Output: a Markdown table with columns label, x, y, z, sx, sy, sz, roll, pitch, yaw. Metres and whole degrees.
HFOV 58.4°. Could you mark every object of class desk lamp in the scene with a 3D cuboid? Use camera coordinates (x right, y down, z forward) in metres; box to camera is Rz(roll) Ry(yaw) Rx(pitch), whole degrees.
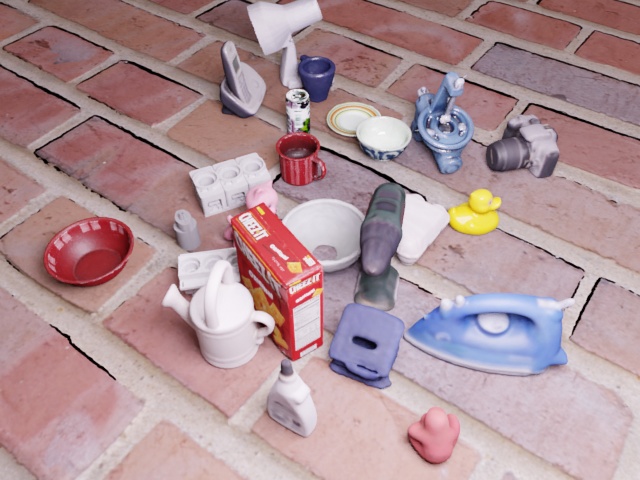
| label | x | y | z | sx | sy | sz | roll | pitch | yaw |
| --- | --- | --- | --- | --- | --- | --- | --- | --- | --- |
| desk lamp | -0.071 | -0.496 | 1.427 | 0.203 | 0.214 | 0.117 | -9 | 49 | -8 |

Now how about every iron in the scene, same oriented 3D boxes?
| label | x | y | z | sx | sy | sz | roll | pitch | yaw |
| --- | --- | --- | --- | --- | --- | --- | --- | --- | --- |
| iron | 0.269 | 0.129 | 0.915 | 0.258 | 0.141 | 0.118 | 3 | 48 | 3 |

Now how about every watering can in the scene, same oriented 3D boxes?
| label | x | y | z | sx | sy | sz | roll | pitch | yaw |
| --- | --- | --- | --- | --- | --- | --- | --- | --- | --- |
| watering can | -0.161 | 0.112 | 0.898 | 0.173 | 0.194 | 0.101 | -7 | 48 | -5 |

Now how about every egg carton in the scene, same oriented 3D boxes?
| label | x | y | z | sx | sy | sz | roll | pitch | yaw |
| --- | --- | --- | --- | --- | --- | --- | --- | --- | --- |
| egg carton | 0.175 | -0.024 | 1.101 | 0.107 | 0.069 | 0.150 | 28 | 54 | 23 |

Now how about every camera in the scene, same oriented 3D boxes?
| label | x | y | z | sx | sy | sz | roll | pitch | yaw |
| --- | --- | --- | --- | --- | --- | --- | --- | --- | --- |
| camera | 0.430 | -0.209 | 1.243 | 0.137 | 0.101 | 0.143 | -10 | 49 | -9 |

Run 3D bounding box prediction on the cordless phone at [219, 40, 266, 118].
| label | x | y | z | sx | sy | sz | roll | pitch | yaw |
| --- | --- | --- | --- | --- | --- | --- | --- | --- | --- |
| cordless phone | -0.190 | -0.401 | 1.362 | 0.094 | 0.185 | 0.147 | 6 | 49 | 6 |

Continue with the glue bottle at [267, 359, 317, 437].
| label | x | y | z | sx | sy | sz | roll | pitch | yaw |
| --- | --- | --- | --- | --- | --- | --- | --- | --- | --- |
| glue bottle | -0.042 | 0.219 | 0.816 | 0.078 | 0.173 | 0.037 | 25 | 53 | 21 |

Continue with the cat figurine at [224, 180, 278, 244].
| label | x | y | z | sx | sy | sz | roll | pitch | yaw |
| --- | --- | --- | --- | --- | --- | --- | --- | --- | --- |
| cat figurine | -0.128 | -0.056 | 1.099 | 0.128 | 0.118 | 0.067 | -34 | 56 | -26 |

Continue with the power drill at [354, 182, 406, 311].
| label | x | y | z | sx | sy | sz | roll | pitch | yaw |
| --- | --- | --- | --- | --- | --- | --- | --- | --- | --- |
| power drill | 0.102 | 0.023 | 0.966 | 0.075 | 0.208 | 0.229 | 8 | 49 | 8 |

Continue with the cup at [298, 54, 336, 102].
| label | x | y | z | sx | sy | sz | roll | pitch | yaw |
| --- | --- | --- | --- | --- | --- | --- | --- | --- | --- |
| cup | -0.015 | -0.398 | 1.419 | 0.092 | 0.095 | 0.117 | -26 | 53 | -21 |

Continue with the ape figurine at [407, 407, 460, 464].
| label | x | y | z | sx | sy | sz | roll | pitch | yaw |
| --- | --- | --- | --- | --- | --- | --- | --- | --- | --- |
| ape figurine | 0.166 | 0.272 | 0.822 | 0.077 | 0.092 | 0.076 | 4 | 48 | 4 |

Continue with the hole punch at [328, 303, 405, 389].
| label | x | y | z | sx | sy | sz | roll | pitch | yaw |
| --- | --- | --- | --- | --- | --- | --- | --- | --- | --- |
| hole punch | 0.075 | 0.169 | 0.915 | 0.108 | 0.091 | 0.101 | 17 | 51 | 15 |

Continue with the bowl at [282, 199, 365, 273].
| label | x | y | z | sx | sy | sz | roll | pitch | yaw |
| --- | --- | --- | --- | --- | --- | --- | --- | --- | --- |
| bowl | 0.010 | 0.004 | 1.074 | 0.167 | 0.075 | 0.167 | 0 | 48 | 0 |

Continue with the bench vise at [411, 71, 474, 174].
| label | x | y | z | sx | sy | sz | roll | pitch | yaw |
| --- | --- | --- | --- | --- | --- | --- | --- | --- | --- |
| bench vise | 0.248 | -0.278 | 1.226 | 0.122 | 0.220 | 0.206 | -25 | 53 | -20 |

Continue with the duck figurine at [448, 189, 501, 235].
| label | x | y | z | sx | sy | sz | roll | pitch | yaw |
| --- | --- | --- | --- | --- | --- | --- | --- | --- | --- |
| duck figurine | 0.305 | -0.063 | 1.124 | 0.104 | 0.086 | 0.077 | -1 | 48 | 0 |
